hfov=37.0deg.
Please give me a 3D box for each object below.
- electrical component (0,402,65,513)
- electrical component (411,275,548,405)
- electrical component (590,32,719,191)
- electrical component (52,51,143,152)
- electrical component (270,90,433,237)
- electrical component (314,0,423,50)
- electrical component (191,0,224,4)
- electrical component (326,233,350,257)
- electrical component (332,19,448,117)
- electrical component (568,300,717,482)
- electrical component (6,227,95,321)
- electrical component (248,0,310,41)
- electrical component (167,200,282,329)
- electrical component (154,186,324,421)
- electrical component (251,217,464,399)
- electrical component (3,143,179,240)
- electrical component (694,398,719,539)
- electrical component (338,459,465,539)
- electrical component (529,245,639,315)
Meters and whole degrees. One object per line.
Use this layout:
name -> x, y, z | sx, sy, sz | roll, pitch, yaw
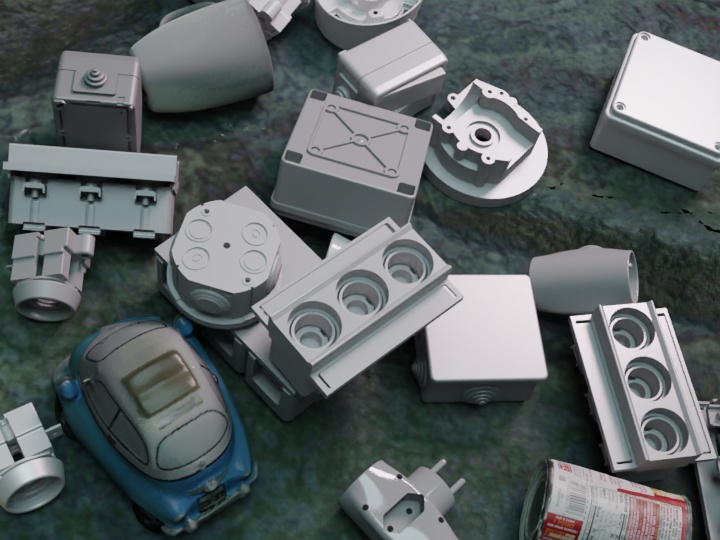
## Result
electrical component -> -0.228, 0.128, 0.721 | 0.066, 0.048, 0.055 | -24, 59, -21
electrical component -> 0.087, 0.053, 0.814 | 0.100, 0.048, 0.099 | 0, 60, -10
electrical component -> 0.274, -0.141, 0.953 | 0.109, 0.056, 0.108 | 23, 59, 4
electrical component -> -0.204, -0.131, 0.844 | 0.062, 0.096, 0.061 | 4, 56, -7
electrical component -> -0.005, -0.082, 0.857 | 0.109, 0.056, 0.108 | 16, 42, 0
electrical component -> 0.008, -0.244, 0.964 | 0.099, 0.064, 0.099 | 4, 59, -7
electrical component -> -0.119, -0.278, 0.943 | 0.061, 0.096, 0.061 | 34, 61, 11
electrical component -> 0.000, 0.000, 0.832 | 0.055, 0.045, 0.045 | 16, 59, 0
electrical component -> 0.021, -0.157, 0.917 | 0.096, 0.061, 0.061 | -31, 69, -24
electrical component -> 0.204, 0.092, 0.802 | 0.079, 0.063, 0.121 | -4, 61, -12
electrical component -> -0.228, 0.004, 0.789 | 0.066, 0.048, 0.055 | -8, 62, 12
electrical component -> -0.074, -0.236, 0.944 | 0.048, 0.066, 0.055 | 42, 74, -18
electrical component -> -0.093, -0.004, 0.742 | 0.080, 0.051, 0.080 | 4, 60, -7
electrical component -> -0.070, 0.026, 0.796 | 0.089, 0.061, 0.150 | -38, 72, -26
electrical component -> -0.002, 0.029, 0.730 | 0.121, 0.063, 0.078 | -34, 70, -25
electrical component -> -0.202, -0.058, 0.817 | 0.121, 0.079, 0.063 | 4, 89, -7
electrical component -> 0.289, 0.149, 0.783 | 0.079, 0.063, 0.121 | 3, 60, -8
electrical component -> 0.039, 0.163, 0.745 | 0.079, 0.043, 0.077 | -37, 72, -26
electrical component -> 0.181, 0.003, 0.854 | 0.077, 0.043, 0.079 | -4, 16, 24
